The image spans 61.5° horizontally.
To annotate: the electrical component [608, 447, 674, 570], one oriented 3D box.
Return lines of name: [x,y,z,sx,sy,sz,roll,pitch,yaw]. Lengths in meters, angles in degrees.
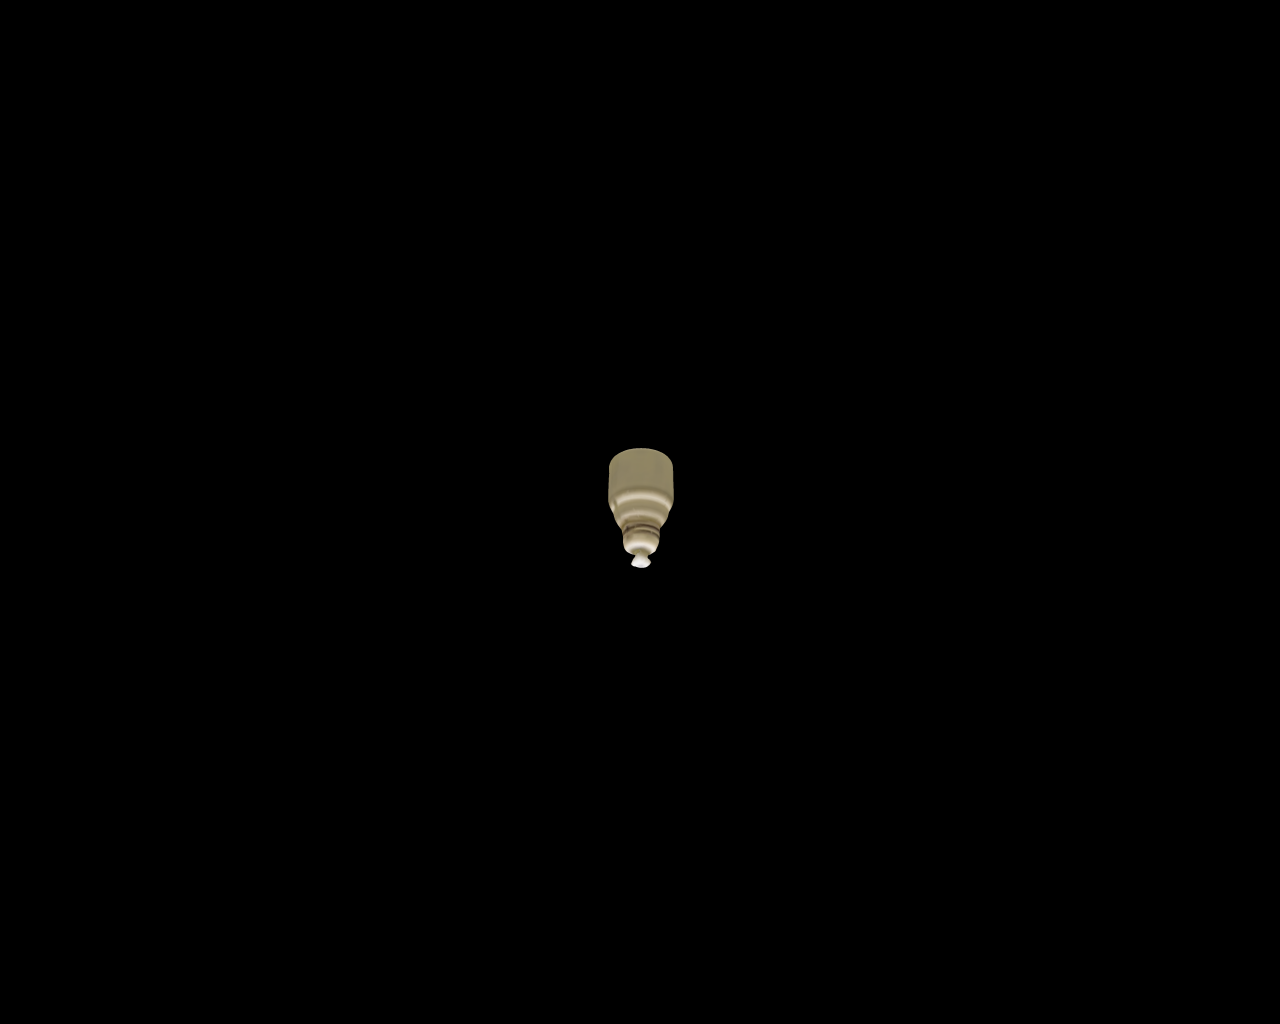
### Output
electrical component: [0.001,-0.003,0.650,0.040,0.078,0.040,0,-29,0]
